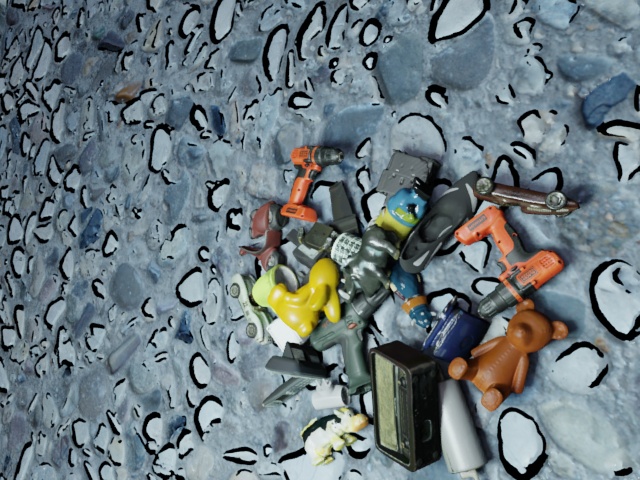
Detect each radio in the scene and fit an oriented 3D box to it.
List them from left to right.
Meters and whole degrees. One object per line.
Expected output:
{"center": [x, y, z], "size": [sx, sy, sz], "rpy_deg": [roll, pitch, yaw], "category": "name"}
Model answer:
{"center": [0.168, 0.327, 1.064], "size": [0.131, 0.073, 0.229], "rpy_deg": [13, 112, 58], "category": "radio"}

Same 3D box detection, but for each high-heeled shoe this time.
{"center": [0.243, -0.043, 1.107], "size": [0.086, 0.145, 0.248], "rpy_deg": [29, 99, 31], "category": "high-heeled shoe"}

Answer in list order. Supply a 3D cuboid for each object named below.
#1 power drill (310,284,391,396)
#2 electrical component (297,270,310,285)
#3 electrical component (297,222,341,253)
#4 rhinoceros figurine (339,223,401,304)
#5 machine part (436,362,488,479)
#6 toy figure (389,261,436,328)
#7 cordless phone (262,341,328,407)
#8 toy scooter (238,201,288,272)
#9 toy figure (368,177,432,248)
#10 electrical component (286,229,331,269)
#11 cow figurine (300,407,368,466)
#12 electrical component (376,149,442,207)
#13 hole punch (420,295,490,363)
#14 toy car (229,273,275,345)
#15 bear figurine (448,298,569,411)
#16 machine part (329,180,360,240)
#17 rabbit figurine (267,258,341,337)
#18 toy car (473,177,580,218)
{"center": [0.092, 0.226, 1.190], "size": [0.232, 0.086, 0.207], "rpy_deg": [-32, 70, 25], "category": "power drill"}
{"center": [-0.013, 0.093, 1.312], "size": [0.094, 0.021, 0.063], "rpy_deg": [39, 102, 31], "category": "electrical component"}
{"center": [-0.003, -0.005, 1.259], "size": [0.102, 0.045, 0.078], "rpy_deg": [28, 72, 27], "category": "electrical component"}
{"center": [0.099, 0.057, 1.129], "size": [0.112, 0.073, 0.190], "rpy_deg": [21, 120, -2], "category": "rhinoceros figurine"}
{"center": [0.265, 0.363, 1.061], "size": [0.079, 0.079, 0.243], "rpy_deg": [-27, 68, 25], "category": "machine part"}
{"center": [0.198, 0.119, 1.157], "size": [0.064, 0.057, 0.154], "rpy_deg": [-29, 68, 19], "category": "toy figure"}
{"center": [-0.087, 0.325, 1.241], "size": [0.184, 0.146, 0.089], "rpy_deg": [-43, 54, 16], "category": "cordless phone"}
{"center": [-0.153, -0.008, 1.388], "size": [0.135, 0.075, 0.183], "rpy_deg": [-1, 85, 32], "category": "toy scooter"}
{"center": [0.171, -0.047, 1.141], "size": [0.089, 0.082, 0.180], "rpy_deg": [51, 126, 13], "category": "toy figure"}
{"center": [-0.030, 0.023, 1.305], "size": [0.119, 0.047, 0.075], "rpy_deg": [31, 73, 31], "category": "electrical component"}
{"center": [0.031, 0.421, 1.202], "size": [0.167, 0.068, 0.098], "rpy_deg": [-46, 56, 15], "category": "cow figurine"}
{"center": [0.195, -0.127, 1.204], "size": [0.115, 0.058, 0.134], "rpy_deg": [20, 92, 34], "category": "electrical component"}
{"center": [0.270, 0.187, 1.072], "size": [0.092, 0.115, 0.142], "rpy_deg": [36, 101, 23], "category": "hole punch"}
{"center": [-0.168, 0.174, 1.361], "size": [0.056, 0.073, 0.202], "rpy_deg": [-38, 64, 21], "category": "toy car"}
{"center": [0.356, 0.208, 1.005], "size": [0.120, 0.132, 0.195], "rpy_deg": [46, 111, 33], "category": "bear figurine"}
{"center": [0.051, -0.073, 1.294], "size": [0.084, 0.039, 0.139], "rpy_deg": [-19, 73, 33], "category": "machine part"}
{"center": [-0.018, 0.121, 1.210], "size": [0.173, 0.121, 0.162], "rpy_deg": [-53, 30, 6], "category": "rabbit figurine"}
{"center": [0.398, -0.080, 1.052], "size": [0.202, 0.089, 0.053], "rpy_deg": [18, 89, 31], "category": "toy car"}
